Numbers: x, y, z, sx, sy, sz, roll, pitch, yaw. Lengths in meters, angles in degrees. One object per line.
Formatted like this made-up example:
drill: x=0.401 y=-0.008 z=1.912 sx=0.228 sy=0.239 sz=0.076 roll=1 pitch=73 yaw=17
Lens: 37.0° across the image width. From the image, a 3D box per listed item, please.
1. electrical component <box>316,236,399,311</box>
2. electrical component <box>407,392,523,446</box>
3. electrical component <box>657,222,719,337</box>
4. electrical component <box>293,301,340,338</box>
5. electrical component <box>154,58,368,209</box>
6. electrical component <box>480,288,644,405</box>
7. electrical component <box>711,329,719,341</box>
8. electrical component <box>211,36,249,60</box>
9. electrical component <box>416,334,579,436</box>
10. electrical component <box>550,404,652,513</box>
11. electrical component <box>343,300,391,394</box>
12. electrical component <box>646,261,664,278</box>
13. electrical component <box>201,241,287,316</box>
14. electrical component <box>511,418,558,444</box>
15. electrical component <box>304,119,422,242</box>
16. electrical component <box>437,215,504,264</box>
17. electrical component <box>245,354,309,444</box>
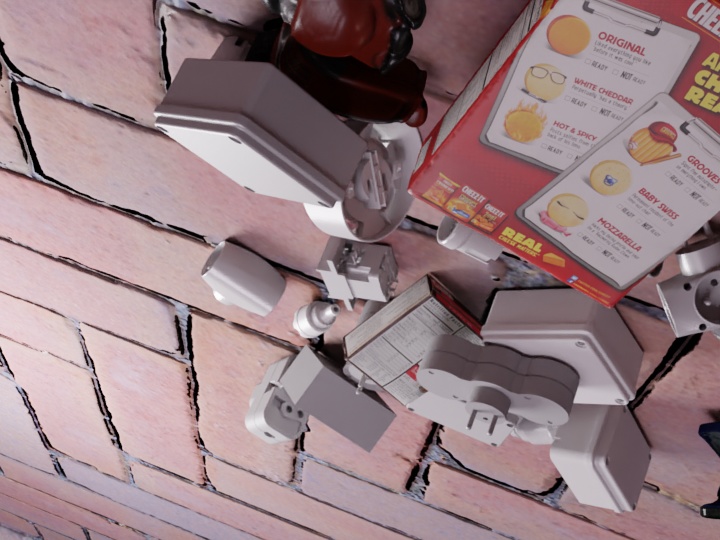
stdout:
electrical component: x=0.000 y=0.000 z=0.995 sx=0.064 sy=0.042 sz=0.081 roll=7 pitch=147 yaw=21
electrical component: x=0.111 y=0.127 z=1.104 sx=0.113 sy=0.057 sz=0.078 roll=23 pitch=150 yaw=2
electrical component: x=0.258 y=0.000 z=0.795 sx=0.077 sy=0.044 sz=0.079 roll=-21 pitch=95 yaw=11
electrical component: x=-0.042 y=0.048 z=1.109 sx=0.035 sy=0.035 sz=0.061 roll=36 pitch=146 yaw=-20
electrical component: x=-0.070 y=-0.097 z=0.755 sx=0.109 sy=0.056 sz=0.109 roll=15 pitch=165 yaw=47
electrical component: x=0.181 y=0.068 z=0.960 sx=0.109 sy=0.056 sz=0.108 roll=-3 pitch=141 yaw=39
electrical component: x=0.291 y=0.038 z=0.849 sx=0.044 sy=0.044 sz=0.065 roll=-8 pitch=142 yaw=43
electrical component: x=-0.100 y=-0.150 z=0.819 sx=0.040 sy=0.046 sz=0.040 roll=18 pitch=150 yaw=11
electrical component: x=0.115 y=0.110 z=0.939 sx=0.138 sy=0.073 sz=0.052 roll=13 pitch=149 yaw=18
electrical component: x=0.244 y=0.185 z=1.081 sx=0.057 sy=0.078 sz=0.113 roll=4 pitch=145 yaw=36
electrical component: x=0.011 y=0.092 z=1.103 sx=0.052 sy=0.073 sz=0.138 roll=22 pitch=150 yaw=4
electrical component: x=0.182 y=-0.026 z=0.819 sx=0.077 sy=0.044 sz=0.079 roll=-2 pitch=142 yaw=37
electrical component: x=-0.127 y=0.014 z=1.105 sx=0.077 sy=0.043 sz=0.079 roll=34 pitch=149 yaw=-18
electrical component: x=0.183 y=0.162 z=1.126 sx=0.078 sy=0.040 sz=0.040 roll=-11 pitch=136 yaw=45
electrical component: x=0.003 y=-0.071 z=0.825 sx=0.064 sy=0.099 sz=0.099 roll=5 pitch=146 yaw=42
electrical component: x=0.093 y=-0.030 z=0.884 sx=0.046 sy=0.040 sz=0.040 roll=27 pitch=151 yaw=-18
electrical component: x=-0.090 y=0.151 z=1.248 sx=0.054 sy=0.095 sz=0.059 roll=36 pitch=148 yaw=-20
